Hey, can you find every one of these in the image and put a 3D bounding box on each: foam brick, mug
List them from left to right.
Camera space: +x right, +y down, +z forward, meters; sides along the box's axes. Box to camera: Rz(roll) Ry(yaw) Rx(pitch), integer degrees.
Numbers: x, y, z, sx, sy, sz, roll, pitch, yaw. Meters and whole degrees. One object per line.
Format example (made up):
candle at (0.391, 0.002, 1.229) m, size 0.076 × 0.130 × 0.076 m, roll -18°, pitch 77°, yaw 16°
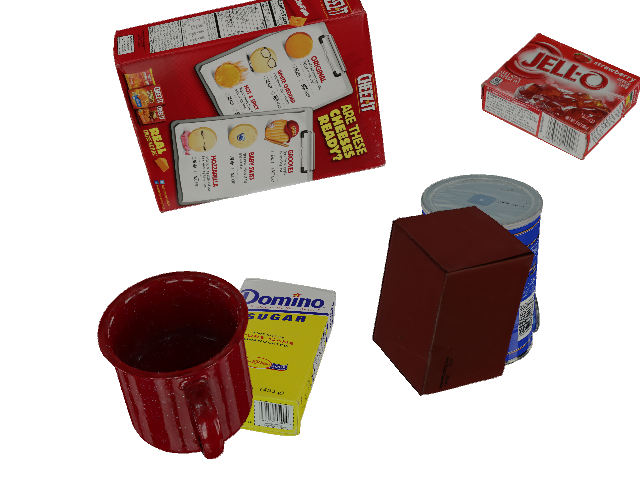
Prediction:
mug at (-0.082, 0.087, 0.668) m, size 0.093 × 0.081 × 0.117 m, roll -19°, pitch 42°, yaw -15°
foam brick at (0.065, 0.029, 0.537) m, size 0.052 × 0.078 × 0.051 m, roll -9°, pitch 37°, yaw -26°

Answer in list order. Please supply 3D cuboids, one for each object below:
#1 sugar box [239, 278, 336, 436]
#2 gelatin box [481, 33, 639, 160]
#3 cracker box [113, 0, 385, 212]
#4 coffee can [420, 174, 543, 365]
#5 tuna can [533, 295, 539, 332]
sugar box at (-0.046, 0.100, 0.965) m, size 0.093 × 0.048 × 0.176 m, roll 9°, pitch 33°, yaw 7°
gelatin box at (0.172, -0.106, 0.766) m, size 0.089 × 0.030 × 0.073 m, roll 32°, pitch 58°, yaw 27°
cracker box at (-0.060, -0.126, 0.947) m, size 0.213 × 0.164 × 0.072 m, roll -13°, pitch 41°, yaw -2°
coffee can at (0.139, 0.026, 0.937) m, size 0.103 × 0.140 × 0.103 m, roll -2°, pitch 27°, yaw 1°
tuna can at (0.215, 0.066, 1.207) m, size 0.033 × 0.086 × 0.086 m, roll -15°, pitch 2°, yaw -6°
